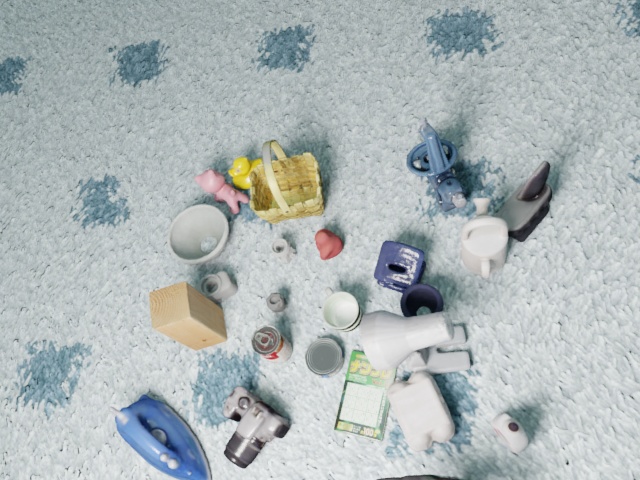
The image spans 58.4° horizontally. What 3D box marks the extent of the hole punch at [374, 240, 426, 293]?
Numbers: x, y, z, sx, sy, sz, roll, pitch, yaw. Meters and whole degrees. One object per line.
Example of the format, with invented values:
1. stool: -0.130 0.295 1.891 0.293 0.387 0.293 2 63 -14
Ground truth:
1. hole punch: 0.184 0.065 1.310 0.108 0.091 0.101 16 71 21

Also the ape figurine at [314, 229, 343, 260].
1. ape figurine: 0.013 0.005 1.381 0.076 0.092 0.078 6 68 17

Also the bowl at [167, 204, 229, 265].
1. bowl: -0.303 -0.004 1.477 0.167 0.075 0.167 -5 65 12

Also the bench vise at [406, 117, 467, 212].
1. bench vise: 0.283 -0.180 1.323 0.121 0.220 0.207 -43 63 -7

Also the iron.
1. iron: -0.351 0.444 1.249 0.257 0.142 0.119 31 77 25

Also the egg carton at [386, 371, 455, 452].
1. egg carton: 0.209 0.353 1.186 0.107 0.069 0.150 -25 63 2

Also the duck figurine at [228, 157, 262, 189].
1. duck figurine: -0.196 -0.192 1.528 0.104 0.086 0.077 -31 62 -1

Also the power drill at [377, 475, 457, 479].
1. power drill: 0.217 0.473 1.051 0.229 0.209 0.075 -1 66 14

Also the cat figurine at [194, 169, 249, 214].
1. cat figurine: -0.262 -0.140 1.503 0.127 0.118 0.067 31 77 25

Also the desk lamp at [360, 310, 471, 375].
1. desk lamp: 0.198 0.206 1.174 0.203 0.214 0.118 -11 64 10

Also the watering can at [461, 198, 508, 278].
1. watering can: 0.353 -0.010 1.242 0.101 0.194 0.172 -22 63 4

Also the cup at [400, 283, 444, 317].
1. cup: 0.229 0.163 1.252 0.091 0.095 0.117 -17 63 7

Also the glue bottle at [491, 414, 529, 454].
1. glue bottle: 0.361 0.361 1.084 0.037 0.173 0.078 -40 63 -5

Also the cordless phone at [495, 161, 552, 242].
1. cordless phone: 0.447 -0.090 1.259 0.094 0.185 0.148 33 78 25

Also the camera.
1. camera: -0.161 0.409 1.238 0.142 0.101 0.137 30 77 24
